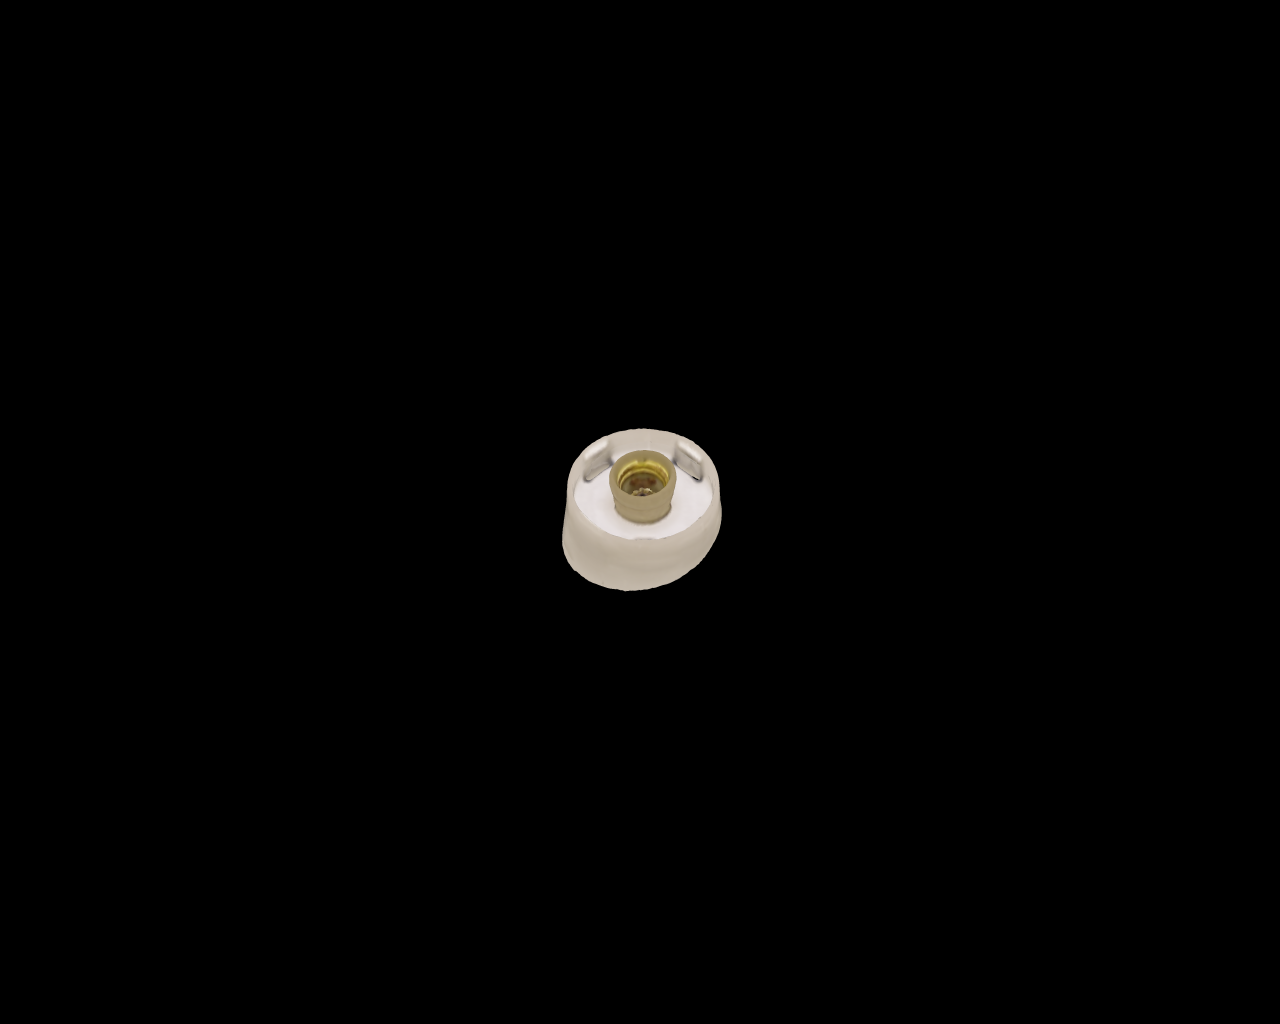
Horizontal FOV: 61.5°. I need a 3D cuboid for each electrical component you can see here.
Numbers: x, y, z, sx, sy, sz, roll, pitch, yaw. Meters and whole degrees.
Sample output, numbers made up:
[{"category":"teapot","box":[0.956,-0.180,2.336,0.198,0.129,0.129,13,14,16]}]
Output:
[{"category":"electrical component","box":[0.001,-0.003,0.650,0.099,0.099,0.064,0,-40,0]}]
